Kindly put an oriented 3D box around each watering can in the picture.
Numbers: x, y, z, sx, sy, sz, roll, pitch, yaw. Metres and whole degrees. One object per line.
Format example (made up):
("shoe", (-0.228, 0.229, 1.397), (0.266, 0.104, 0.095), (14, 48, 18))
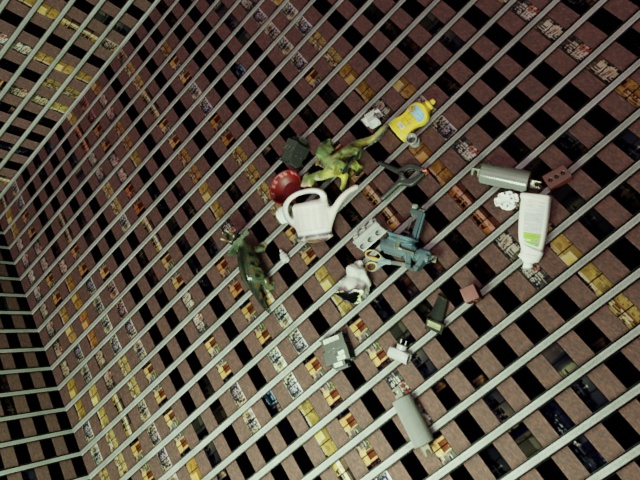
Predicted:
("watering can", (0.006, -0.105, 2.080), (0.346, 0.104, 0.224), (-8, 93, 24))

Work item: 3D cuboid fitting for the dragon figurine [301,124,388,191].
("dragon figurine", (0.077, -0.357, 2.127), (0.246, 0.120, 0.412), (35, 81, 35))

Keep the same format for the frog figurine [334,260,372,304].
("frog figurine", (0.133, 0.162, 1.997), (0.136, 0.121, 0.163), (-22, 35, 32))
